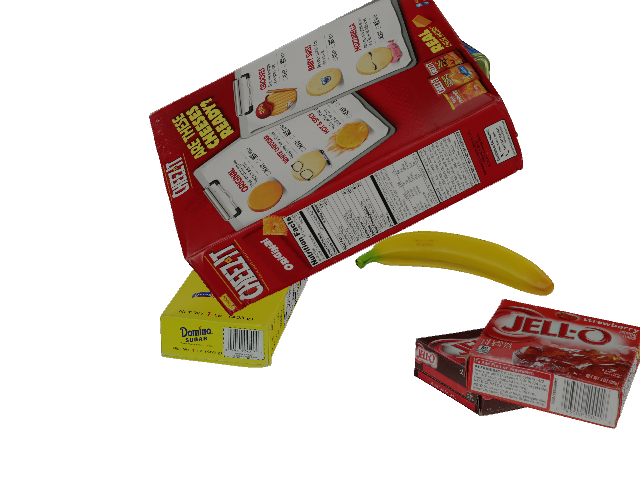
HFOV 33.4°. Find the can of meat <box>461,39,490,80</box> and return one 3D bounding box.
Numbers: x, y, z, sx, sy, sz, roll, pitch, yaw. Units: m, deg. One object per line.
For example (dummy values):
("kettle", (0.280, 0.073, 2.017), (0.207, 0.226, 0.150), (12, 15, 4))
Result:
("can of meat", (0.109, -0.144, 0.975), (0.057, 0.102, 0.084), (-32, 50, -18))

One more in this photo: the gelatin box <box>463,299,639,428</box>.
("gelatin box", (0.137, 0.069, 0.623), (0.089, 0.030, 0.073), (12, 28, 23))

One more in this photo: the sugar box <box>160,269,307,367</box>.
("sugar box", (-0.070, 0.048, 0.937), (0.093, 0.048, 0.176), (6, 26, 8))

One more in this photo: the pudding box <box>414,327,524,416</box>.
("pudding box", (0.146, 0.101, 0.861), (0.113, 0.039, 0.090), (-3, 17, -30))

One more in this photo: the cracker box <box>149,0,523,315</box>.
("cracker box", (0.005, -0.066, 0.709), (0.214, 0.072, 0.164), (-27, 42, 5))

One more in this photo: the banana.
("banana", (0.138, 0.022, 1.087), (0.198, 0.037, 0.069), (6, 43, 12))
